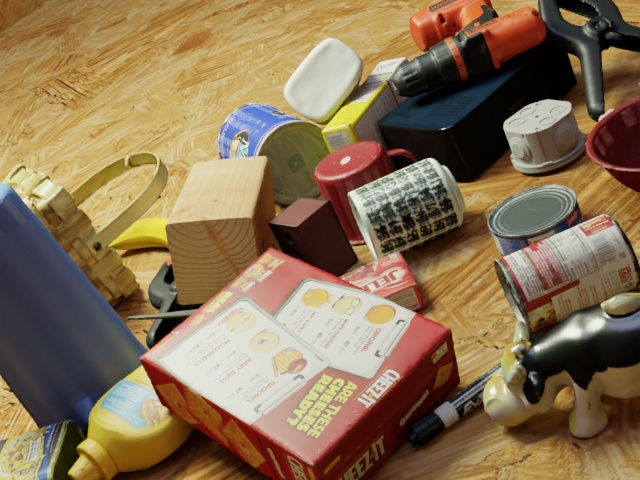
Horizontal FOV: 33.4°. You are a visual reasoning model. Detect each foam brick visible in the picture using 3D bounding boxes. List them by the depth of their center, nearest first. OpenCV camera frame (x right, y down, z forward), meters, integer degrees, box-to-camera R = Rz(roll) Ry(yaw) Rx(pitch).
[{"bbox_3d":[-0.007,0.001,1.109,0.051,0.078,0.053,-41,28,-28],"label":"foam brick"}]

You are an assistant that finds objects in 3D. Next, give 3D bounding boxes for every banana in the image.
[{"bbox_3d":[-0.196,0.002,1.324,0.198,0.037,0.069,1,54,44],"label":"banana"}]

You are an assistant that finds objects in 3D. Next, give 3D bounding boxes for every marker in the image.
[{"bbox_3d":[0.119,0.124,0.837,0.121,0.020,0.020,-33,27,-15],"label":"marker"}]

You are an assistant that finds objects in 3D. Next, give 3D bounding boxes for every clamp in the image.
[{"bbox_3d":[-0.134,0.058,1.160,0.120,0.039,0.171,-14,28,-5],"label":"clamp"},{"bbox_3d":[0.309,-0.223,1.205,0.164,0.036,0.210,-34,58,-18],"label":"clamp"}]

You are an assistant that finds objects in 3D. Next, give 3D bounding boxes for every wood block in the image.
[{"bbox_3d":[-0.102,-0.016,1.163,0.090,0.091,0.206,-5,21,4],"label":"wood block"}]

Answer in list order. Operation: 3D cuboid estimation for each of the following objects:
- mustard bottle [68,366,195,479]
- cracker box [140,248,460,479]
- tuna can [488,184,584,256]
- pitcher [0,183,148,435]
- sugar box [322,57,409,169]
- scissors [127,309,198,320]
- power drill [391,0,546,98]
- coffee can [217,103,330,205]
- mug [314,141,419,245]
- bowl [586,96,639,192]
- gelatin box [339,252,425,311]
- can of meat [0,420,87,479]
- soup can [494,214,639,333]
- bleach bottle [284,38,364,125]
[{"bbox_3d":[-0.151,0.153,0.969,0.096,0.058,0.191,20,49,40],"label":"mustard bottle"},{"bbox_3d":[-0.018,0.108,0.883,0.214,0.072,0.164,23,53,40],"label":"cracker box"},{"bbox_3d":[0.204,-0.015,1.004,0.086,0.033,0.086,-20,26,10],"label":"tuna can"},{"bbox_3d":[-0.279,0.066,1.037,0.149,0.242,0.144,-11,30,40],"label":"pitcher"},{"bbox_3d":[0.070,-0.138,1.285,0.048,0.093,0.176,-6,31,32],"label":"sugar box"},{"bbox_3d":[-0.073,0.073,1.001,0.096,0.016,0.201,20,18,36],"label":"scissors"},{"bbox_3d":[0.160,-0.237,1.273,0.184,0.057,0.187,-22,26,4],"label":"power drill"},{"bbox_3d":[-0.057,-0.110,1.329,0.102,0.103,0.140,-32,26,-13],"label":"coffee can"},{"bbox_3d":[0.055,-0.059,1.160,0.117,0.081,0.093,-24,26,3],"label":"mug"},{"bbox_3d":[0.335,-0.087,0.998,0.162,0.055,0.162,-20,26,10],"label":"bowl"},{"bbox_3d":[0.049,0.053,1.017,0.089,0.030,0.073,-24,26,2],"label":"gelatin box"},{"bbox_3d":[-0.258,0.213,0.956,0.084,0.057,0.102,-19,26,9],"label":"can of meat"},{"bbox_3d":[0.205,0.027,0.886,0.102,0.068,0.068,-24,26,2],"label":"soup can"},{"bbox_3d":[0.011,-0.186,1.376,0.102,0.068,0.251,-52,-3,0],"label":"bleach bottle"}]
